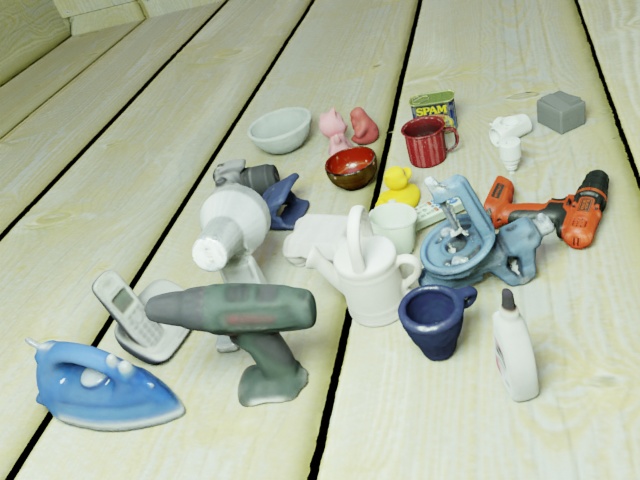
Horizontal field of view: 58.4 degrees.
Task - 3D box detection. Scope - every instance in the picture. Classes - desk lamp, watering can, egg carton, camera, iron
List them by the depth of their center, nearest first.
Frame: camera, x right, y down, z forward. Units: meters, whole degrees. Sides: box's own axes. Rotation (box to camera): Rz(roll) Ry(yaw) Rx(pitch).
[{"bbox_3d":[0.064,0.036,0.885,0.173,0.194,0.100,-16,37,4],"label":"watering can"},{"bbox_3d":[-0.338,0.209,0.885,0.257,0.142,0.119,1,41,25],"label":"iron"},{"bbox_3d":[-0.138,0.041,0.952,0.117,0.214,0.203,-10,37,12],"label":"desk lamp"},{"bbox_3d":[0.010,0.004,1.056,0.149,0.069,0.107,3,42,27],"label":"egg carton"},{"bbox_3d":[-0.164,-0.125,1.270,0.136,0.101,0.143,-11,37,11],"label":"camera"}]

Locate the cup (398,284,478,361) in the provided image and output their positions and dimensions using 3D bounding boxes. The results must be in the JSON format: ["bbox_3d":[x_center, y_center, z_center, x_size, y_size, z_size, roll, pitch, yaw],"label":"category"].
[{"bbox_3d":[0.174,0.119,0.815,0.118,0.095,0.091,-25,37,-8],"label":"cup"}]

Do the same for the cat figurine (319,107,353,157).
[{"bbox_3d":[0.035,-0.246,1.325,0.067,0.118,0.127,-15,37,5],"label":"cat figurine"}]

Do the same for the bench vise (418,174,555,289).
[{"bbox_3d":[0.236,-0.023,0.865,0.207,0.220,0.121,-25,37,-8],"label":"bench vise"}]

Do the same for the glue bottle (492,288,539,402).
[{"bbox_3d":[0.239,0.123,0.715,0.037,0.173,0.078,-18,36,1],"label":"glue bottle"}]

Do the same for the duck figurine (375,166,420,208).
[{"bbox_3d":[0.146,-0.100,1.116,0.105,0.086,0.077,-39,41,-24],"label":"duck figurine"}]

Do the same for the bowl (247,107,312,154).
[{"bbox_3d":[-0.093,-0.264,1.440,0.167,0.075,0.167,-12,37,9],"label":"bowl"}]

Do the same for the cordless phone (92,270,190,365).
[{"bbox_3d":[-0.293,0.103,0.963,0.094,0.185,0.148,1,41,25],"label":"cordless phone"}]

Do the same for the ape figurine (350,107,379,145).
[{"bbox_3d":[0.096,-0.273,1.353,0.076,0.092,0.078,-1,40,23],"label":"ape figurine"}]

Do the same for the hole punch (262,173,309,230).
[{"bbox_3d":[-0.089,-0.079,1.187,0.100,0.091,0.109,-1,40,23],"label":"hole punch"}]

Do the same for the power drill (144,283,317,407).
[{"bbox_3d":[-0.106,0.143,0.811,0.229,0.209,0.075,-12,37,10],"label":"power drill"}]
